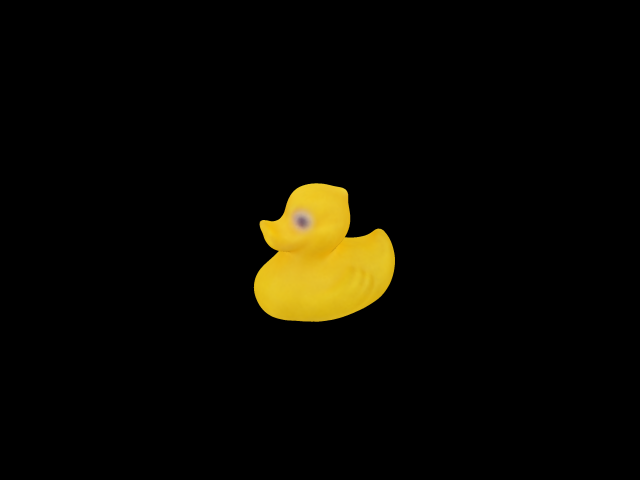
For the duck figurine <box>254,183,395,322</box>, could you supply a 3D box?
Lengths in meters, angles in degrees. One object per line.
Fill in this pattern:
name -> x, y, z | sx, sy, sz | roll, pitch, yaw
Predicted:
duck figurine -> 0.004, 0.001, 0.400 | 0.105, 0.086, 0.077 | -11, 32, -18
